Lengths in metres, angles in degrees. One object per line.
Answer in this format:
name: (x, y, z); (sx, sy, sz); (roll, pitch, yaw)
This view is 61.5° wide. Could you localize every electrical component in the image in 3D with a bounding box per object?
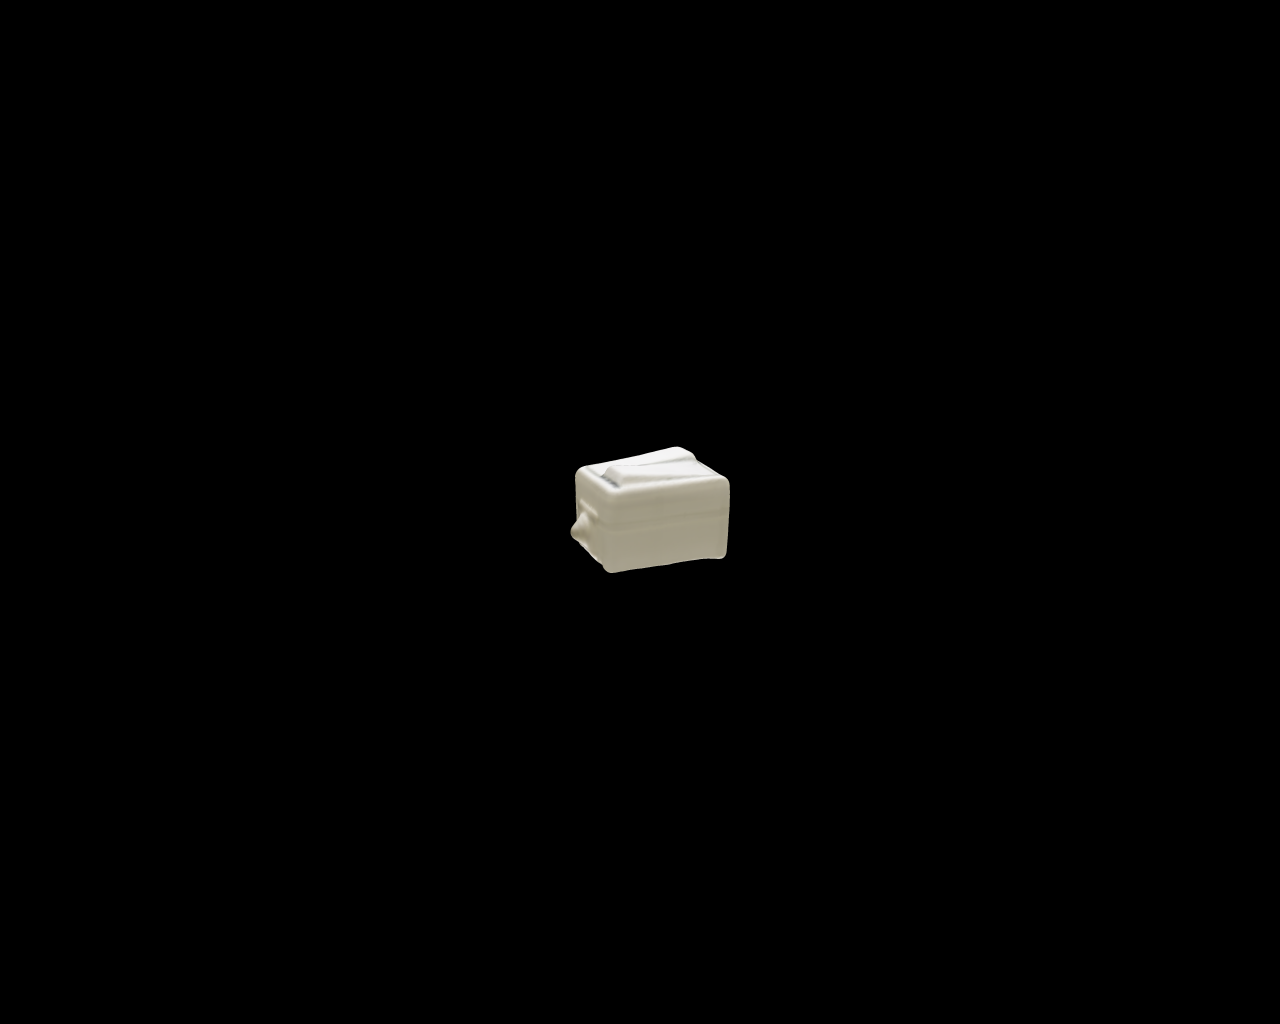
electrical component: (0.001, -0.003, 0.650); (0.096, 0.061, 0.062); (-7, 20, -20)
